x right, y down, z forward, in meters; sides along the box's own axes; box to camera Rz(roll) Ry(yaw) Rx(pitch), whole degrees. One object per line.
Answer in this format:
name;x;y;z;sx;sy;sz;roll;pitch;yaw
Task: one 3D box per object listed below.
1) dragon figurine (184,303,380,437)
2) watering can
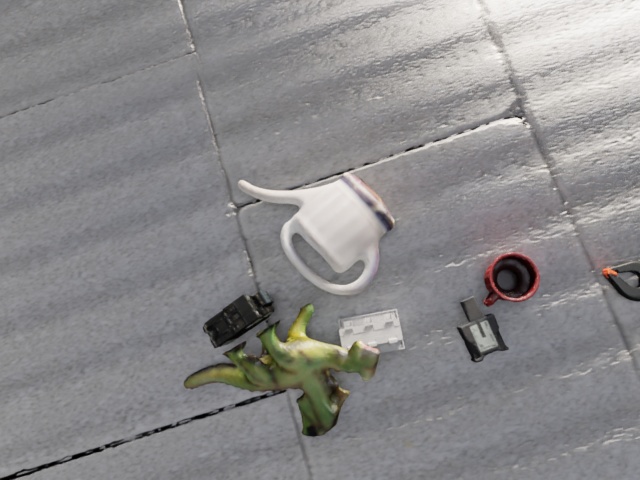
dragon figurine;-0.062;0.280;0.999;0.406;0.123;0.243;-35;87;22
watering can;0.003;-0.053;1.062;0.225;0.103;0.350;-41;77;-4
